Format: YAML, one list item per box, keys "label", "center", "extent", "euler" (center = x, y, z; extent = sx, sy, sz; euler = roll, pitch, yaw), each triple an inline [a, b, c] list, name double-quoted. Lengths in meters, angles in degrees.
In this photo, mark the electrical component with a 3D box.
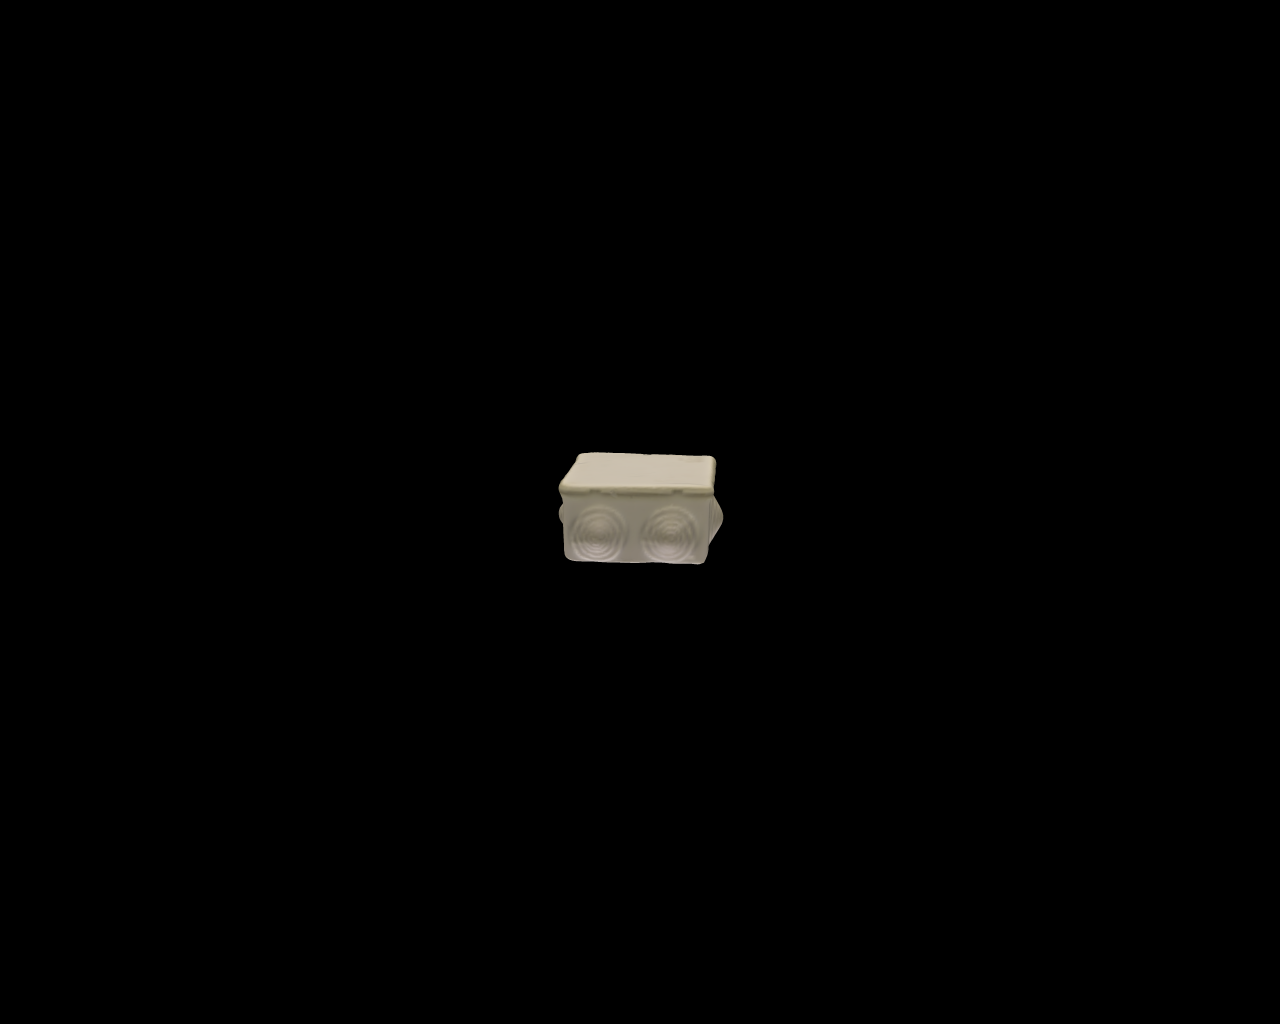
- label: "electrical component"
  center: [0.001, -0.003, 0.650]
  extent: [0.100, 0.048, 0.100]
  euler: [1, 16, 5]
